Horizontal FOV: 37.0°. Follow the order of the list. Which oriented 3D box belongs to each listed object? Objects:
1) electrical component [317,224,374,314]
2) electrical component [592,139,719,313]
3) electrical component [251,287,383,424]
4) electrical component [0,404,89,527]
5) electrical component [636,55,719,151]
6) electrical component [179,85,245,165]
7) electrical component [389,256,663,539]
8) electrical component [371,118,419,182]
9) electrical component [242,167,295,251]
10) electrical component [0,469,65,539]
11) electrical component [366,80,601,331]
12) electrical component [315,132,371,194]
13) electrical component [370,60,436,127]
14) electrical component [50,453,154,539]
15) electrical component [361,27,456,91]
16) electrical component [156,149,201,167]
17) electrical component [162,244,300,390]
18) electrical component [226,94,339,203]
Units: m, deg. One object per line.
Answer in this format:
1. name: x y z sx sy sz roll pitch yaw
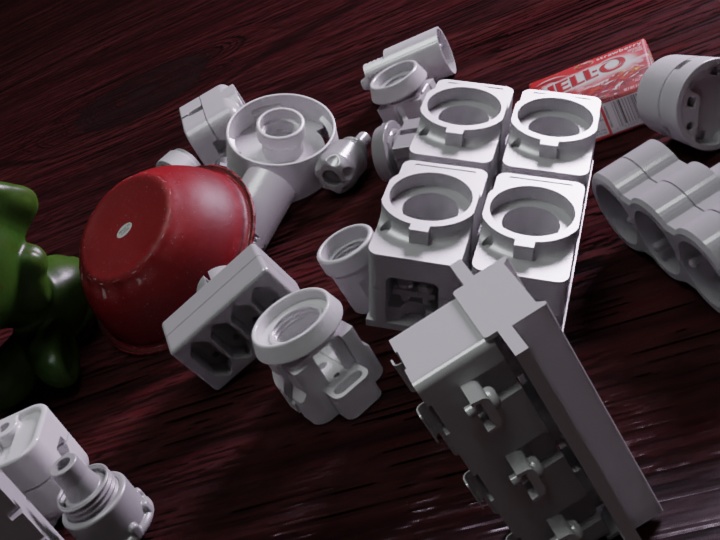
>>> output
1. electrical component: 0.000 0.000 0.692 0.040 0.046 0.040 -23 29 14
2. electrical component: 0.186 -0.034 0.562 0.074 0.052 0.138 -32 28 -2
3. electrical component: -0.028 0.048 0.630 0.058 0.057 0.078 -40 29 -16
4. electrical component: -0.222 0.134 0.675 0.095 0.059 0.053 -24 29 11
5. electrical component: 0.203 -0.104 0.659 0.055 0.055 0.047 -34 25 -7
6. electrical component: -0.132 -0.137 1.031 0.059 0.053 0.095 -30 28 2
7. electrical component: 0.067 0.065 0.445 0.063 0.121 0.078 -32 28 2
8. electrical component: 0.042 -0.090 0.799 0.055 0.048 0.066 -6 36 25
9. electrical component: -0.087 -0.034 0.830 0.043 0.043 0.081 3 58 46
10. electrical component: -0.202 0.154 0.591 0.056 0.089 0.050 -38 29 -14
11. electrical component: 0.078 -0.042 0.627 0.105 0.060 0.186 9 40 12
12. electrical component: -0.009 -0.090 0.858 0.035 0.035 0.061 -7 33 37
13. electrical component: 0.039 -0.133 0.859 0.066 0.055 0.048 -9 35 35
14. electrical component: -0.151 0.130 0.610 0.048 0.062 0.048 -23 29 14
15. electrical component: 0.039 -0.177 0.942 0.081 0.043 0.043 -20 30 19
16. electrical component: -0.175 -0.079 0.988 0.045 0.045 0.055 6 44 48
17. electrical component: -0.087 0.022 0.717 0.083 0.047 0.075 -41 34 5
18. electrical component: -0.065 -0.099 0.896 0.099 0.064 0.099 -1 48 1
